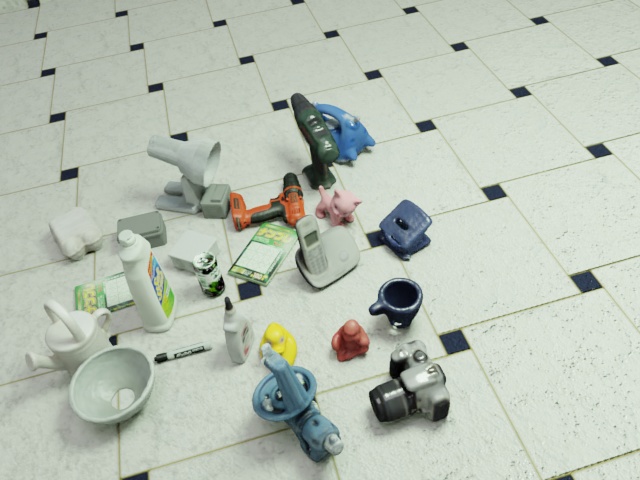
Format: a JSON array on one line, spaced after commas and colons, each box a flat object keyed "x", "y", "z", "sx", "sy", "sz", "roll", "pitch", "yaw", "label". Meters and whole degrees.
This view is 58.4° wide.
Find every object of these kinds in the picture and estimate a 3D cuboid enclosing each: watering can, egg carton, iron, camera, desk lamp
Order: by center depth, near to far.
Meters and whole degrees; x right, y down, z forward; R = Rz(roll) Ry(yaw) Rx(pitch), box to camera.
[{"x": 0.156, "y": 0.268, "z": 1.062, "sx": 0.137, "sy": 0.101, "sz": 0.143, "roll": -18, "pitch": 47, "yaw": -9, "label": "camera"}, {"x": -0.499, "y": 0.197, "z": 1.146, "sx": 0.100, "sy": 0.194, "sz": 0.173, "roll": 10, "pitch": 49, "yaw": 16, "label": "watering can"}, {"x": -0.618, "y": -0.018, "z": 1.450, "sx": 0.107, "sy": 0.069, "sz": 0.150, "roll": -32, "pitch": 51, "yaw": -21, "label": "egg carton"}, {"x": -0.343, "y": -0.172, "z": 1.461, "sx": 0.203, "sy": 0.214, "sz": 0.118, "roll": 7, "pitch": 48, "yaw": 13, "label": "desk lamp"}, {"x": 0.028, "y": -0.325, "z": 1.608, "sx": 0.257, "sy": 0.142, "sz": 0.119, "roll": 32, "pitch": 58, "yaw": 31, "label": "iron"}]

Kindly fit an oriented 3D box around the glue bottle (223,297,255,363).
[{"x": -0.169, "y": 0.171, "z": 1.144, "sx": 0.037, "sy": 0.173, "sz": 0.078, "roll": 4, "pitch": 48, "yaw": 11, "label": "glue bottle"}]

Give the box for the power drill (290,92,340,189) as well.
[{"x": -0.015, "y": -0.246, "z": 1.493, "sx": 0.076, "sy": 0.209, "sz": 0.229, "roll": -22, "pitch": 48, "yaw": -13, "label": "power drill"}]

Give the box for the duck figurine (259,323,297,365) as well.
[{"x": -0.089, "y": 0.204, "z": 1.163, "sx": 0.077, "sy": 0.086, "sz": 0.104, "roll": -12, "pitch": 47, "yaw": -4, "label": "duck figurine"}]

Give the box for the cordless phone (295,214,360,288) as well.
[{"x": 0.012, "y": 0.005, "z": 1.270, "sx": 0.148, "sy": 0.185, "sz": 0.093, "roll": -34, "pitch": 52, "yaw": -23, "label": "cordless phone"}]

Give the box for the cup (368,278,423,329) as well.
[{"x": 0.155, "y": 0.145, "z": 1.182, "sx": 0.118, "sy": 0.095, "sz": 0.091, "roll": -23, "pitch": 48, "yaw": -14, "label": "cup"}]

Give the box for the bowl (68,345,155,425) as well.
[{"x": -0.397, "y": 0.294, "z": 1.125, "sx": 0.167, "sy": 0.075, "sz": 0.167, "roll": -3, "pitch": 47, "yaw": 4, "label": "bowl"}]

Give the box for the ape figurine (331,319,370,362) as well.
[{"x": 0.062, "y": 0.194, "z": 1.150, "sx": 0.077, "sy": 0.092, "sz": 0.076, "roll": 14, "pitch": 50, "yaw": 19, "label": "ape figurine"}]

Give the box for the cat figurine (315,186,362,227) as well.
[{"x": 0.043, "y": -0.091, "z": 1.402, "sx": 0.127, "sy": 0.118, "sz": 0.067, "roll": 34, "pitch": 59, "yaw": 32, "label": "cat figurine"}]

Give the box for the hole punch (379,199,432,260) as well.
[{"x": 0.199, "y": -0.026, "z": 1.340, "sx": 0.101, "sy": 0.091, "sz": 0.108, "roll": -30, "pitch": 50, "yaw": -20, "label": "hole punch"}]

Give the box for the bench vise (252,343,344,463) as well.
[{"x": -0.034, "y": 0.273, "z": 0.998, "sx": 0.206, "sy": 0.220, "sz": 0.122, "roll": 20, "pitch": 52, "yaw": 24, "label": "bench vise"}]
